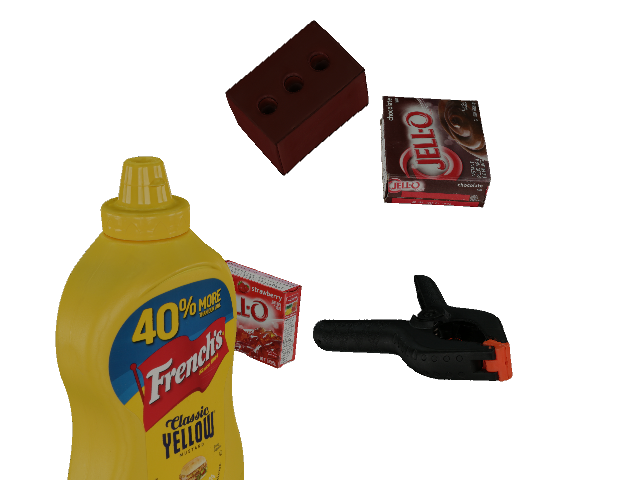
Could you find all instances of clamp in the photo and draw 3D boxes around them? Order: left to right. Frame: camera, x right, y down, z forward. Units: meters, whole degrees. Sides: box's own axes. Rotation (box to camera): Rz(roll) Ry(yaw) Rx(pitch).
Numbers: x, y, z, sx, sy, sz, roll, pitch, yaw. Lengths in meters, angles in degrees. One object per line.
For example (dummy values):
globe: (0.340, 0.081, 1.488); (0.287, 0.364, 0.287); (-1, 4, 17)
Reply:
clamp: (0.074, 0.074, 0.818); (0.120, 0.039, 0.172); (-26, 21, -18)

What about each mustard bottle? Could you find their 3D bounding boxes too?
mustard bottle: (-0.081, 0.055, 0.512); (0.058, 0.192, 0.096); (13, 21, 39)

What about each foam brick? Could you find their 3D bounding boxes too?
foam brick: (-0.014, -0.093, 0.698); (0.078, 0.053, 0.051); (-41, -17, -7)

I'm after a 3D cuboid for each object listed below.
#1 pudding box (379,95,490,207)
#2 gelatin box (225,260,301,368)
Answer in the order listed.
pudding box: (0.099, -0.080, 0.954); (0.090, 0.039, 0.113); (3, 44, -3)
gelatin box: (-0.062, 0.065, 0.957); (0.089, 0.073, 0.030); (18, 21, 31)
